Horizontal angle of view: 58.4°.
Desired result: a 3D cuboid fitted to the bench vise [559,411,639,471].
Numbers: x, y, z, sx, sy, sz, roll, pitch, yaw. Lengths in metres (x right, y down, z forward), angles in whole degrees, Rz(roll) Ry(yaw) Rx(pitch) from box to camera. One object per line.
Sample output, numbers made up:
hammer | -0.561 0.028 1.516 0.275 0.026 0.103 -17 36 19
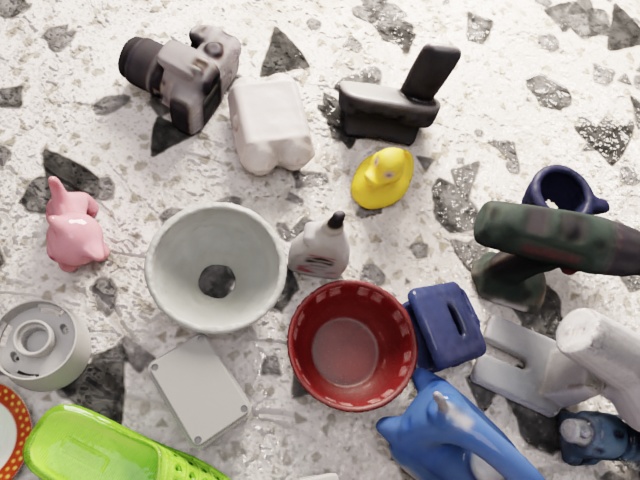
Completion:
bench vise | 0.392 0.234 0.647 0.208 0.219 0.121 -10 71 -14

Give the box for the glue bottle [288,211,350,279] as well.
glue bottle | 0.006 0.002 0.695 0.078 0.173 0.037 7 68 -7

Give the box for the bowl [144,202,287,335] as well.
bowl | -0.127 0.042 0.709 0.167 0.074 0.167 4 68 -9

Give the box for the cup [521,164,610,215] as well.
cup | 0.336 -0.045 0.815 0.118 0.095 0.092 11 67 -5

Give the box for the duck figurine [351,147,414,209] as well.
duck figurine | 0.094 -0.099 0.798 0.105 0.086 0.077 -39 80 -21

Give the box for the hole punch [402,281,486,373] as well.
hole punch | 0.156 0.106 0.725 0.101 0.091 0.108 -16 72 -15

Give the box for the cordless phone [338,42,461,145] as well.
cordless phone | 0.107 -0.221 0.794 0.147 0.185 0.094 4 68 -8

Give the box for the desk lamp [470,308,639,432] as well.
desk lamp | 0.317 0.152 0.669 0.203 0.213 0.118 23 67 0

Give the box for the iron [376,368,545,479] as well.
iron | 0.197 0.256 0.646 0.258 0.141 0.119 39 68 6

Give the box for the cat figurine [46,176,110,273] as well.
cat figurine | -0.295 -0.016 0.679 0.067 0.117 0.127 -20 73 -16

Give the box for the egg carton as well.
egg carton | -0.071 -0.164 0.803 0.107 0.069 0.150 -11 71 -14

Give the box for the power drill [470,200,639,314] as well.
power drill | 0.289 0.025 0.717 0.229 0.208 0.075 16 67 -3

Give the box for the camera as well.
camera | -0.198 -0.245 0.795 0.137 0.100 0.143 26 67 1
